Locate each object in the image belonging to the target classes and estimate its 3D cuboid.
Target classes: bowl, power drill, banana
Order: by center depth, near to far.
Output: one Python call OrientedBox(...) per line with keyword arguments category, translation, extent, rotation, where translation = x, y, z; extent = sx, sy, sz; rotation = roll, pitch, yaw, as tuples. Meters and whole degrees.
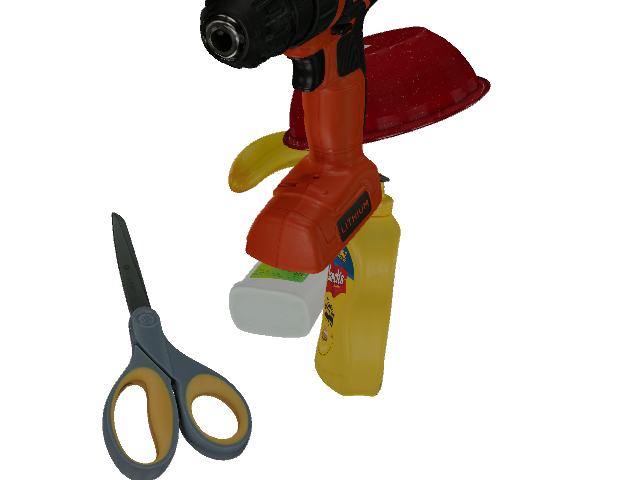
OrientedBox(category="power drill", translation=(-0.007, -0.078, 0.588), extent=(0.057, 0.188, 0.184), rotation=(18, 37, 21))
OrientedBox(category="bowl", translation=(0.042, -0.120, 0.799), extent=(0.162, 0.055, 0.162), rotation=(-15, 18, 5))
OrientedBox(category="banana", translation=(-0.027, -0.083, 1.088), extent=(0.197, 0.037, 0.070), rotation=(-7, 49, -44))

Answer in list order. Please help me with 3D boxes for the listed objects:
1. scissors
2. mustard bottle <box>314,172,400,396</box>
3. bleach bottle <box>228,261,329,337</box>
OrientedBox(category="scissors", translation=(-0.090, 0.061, 0.663), extent=(0.096, 0.201, 0.016), rotation=(10, -46, -14))
OrientedBox(category="mustard bottle", translation=(0.035, 0.033, 0.939), extent=(0.058, 0.192, 0.096), rotation=(3, 18, -13))
OrientedBox(category="bleach bottle", translation=(-0.019, 0.020, 1.302), extent=(0.103, 0.068, 0.250), rotation=(6, 33, 17))
